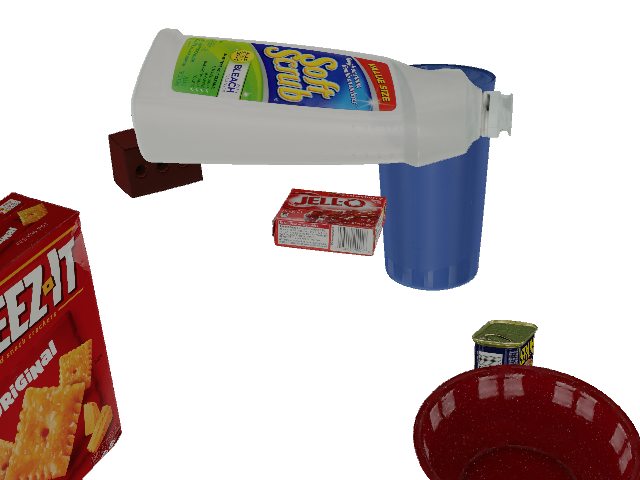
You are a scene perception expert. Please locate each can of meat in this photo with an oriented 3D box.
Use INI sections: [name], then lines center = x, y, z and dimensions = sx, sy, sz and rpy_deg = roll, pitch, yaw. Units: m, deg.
[can of meat]
center = 0.203, 0.141, 1.181
dimensions = 0.058, 0.084, 0.102
rpy_deg = 5, 10, 23

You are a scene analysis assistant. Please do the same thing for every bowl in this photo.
[bowl]
center = 0.147, 0.162, 0.772
dimensions = 0.162, 0.055, 0.162
rpy_deg = -1, 35, 0

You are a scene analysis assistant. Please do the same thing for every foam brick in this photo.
[foam brick]
center = -0.165, -0.083, 1.063
dimensions = 0.078, 0.053, 0.051
rpy_deg = -17, 31, -22

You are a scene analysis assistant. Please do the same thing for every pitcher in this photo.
[pitcher]
center = 0.133, -0.076, 1.208
dimensions = 0.149, 0.243, 0.145
rpy_deg = -5, 22, -9

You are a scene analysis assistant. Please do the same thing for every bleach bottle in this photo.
[bleach bottle]
center = 0.004, -0.095, 0.732
dimensions = 0.251, 0.068, 0.102
rpy_deg = 3, 45, 9

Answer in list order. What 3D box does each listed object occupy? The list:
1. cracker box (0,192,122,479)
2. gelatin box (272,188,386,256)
[cracker box]
center = -0.222, 0.101, 0.745
dimensions = 0.072, 0.214, 0.164
rpy_deg = 13, 36, 23
[gelatin box]
center = 0.009, -0.018, 0.934
dimensions = 0.089, 0.030, 0.073
rpy_deg = 6, 24, 10
